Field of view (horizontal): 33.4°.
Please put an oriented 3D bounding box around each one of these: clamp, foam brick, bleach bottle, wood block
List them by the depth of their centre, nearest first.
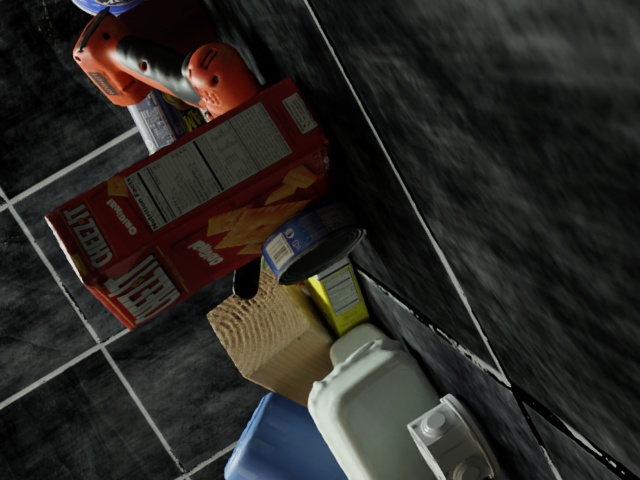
[{"bbox_3d":[-0.065,-0.027,1.054,0.171,0.039,0.120,-88,14,-54],"label":"clamp"},{"bbox_3d":[-0.150,-0.208,1.057,0.053,0.078,0.051,55,171,30],"label":"foam brick"},{"bbox_3d":[0.088,0.197,1.196,0.103,0.068,0.250,52,173,41],"label":"bleach bottle"},{"bbox_3d":[-0.029,0.117,1.199,0.090,0.091,0.206,54,-174,28],"label":"wood block"}]

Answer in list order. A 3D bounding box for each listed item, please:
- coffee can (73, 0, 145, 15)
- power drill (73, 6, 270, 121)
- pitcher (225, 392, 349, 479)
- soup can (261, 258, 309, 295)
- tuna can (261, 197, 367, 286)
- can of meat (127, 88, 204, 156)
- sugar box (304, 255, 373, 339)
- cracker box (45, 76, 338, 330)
[{"bbox_3d":[-0.219,-0.294,1.072,0.103,0.102,0.140,58,173,3],"label":"coffee can"},{"bbox_3d":[-0.118,-0.132,0.967,0.188,0.057,0.184,22,162,26],"label":"power drill"},{"bbox_3d":[0.022,0.270,1.127,0.243,0.145,0.149,29,175,0],"label":"pitcher"},{"bbox_3d":[-0.033,0.038,1.250,0.068,0.068,0.102,56,-174,22],"label":"soup can"},{"bbox_3d":[-0.006,0.001,0.887,0.034,0.086,0.086,59,174,14],"label":"tuna can"},{"bbox_3d":[-0.160,-0.143,1.123,0.084,0.058,0.102,66,-157,-18],"label":"can of meat"},{"bbox_3d":[0.004,0.029,1.123,0.093,0.048,0.176,54,174,38],"label":"sugar box"},{"bbox_3d":[-0.091,-0.021,0.857,0.072,0.213,0.164,57,173,16],"label":"cracker box"}]
